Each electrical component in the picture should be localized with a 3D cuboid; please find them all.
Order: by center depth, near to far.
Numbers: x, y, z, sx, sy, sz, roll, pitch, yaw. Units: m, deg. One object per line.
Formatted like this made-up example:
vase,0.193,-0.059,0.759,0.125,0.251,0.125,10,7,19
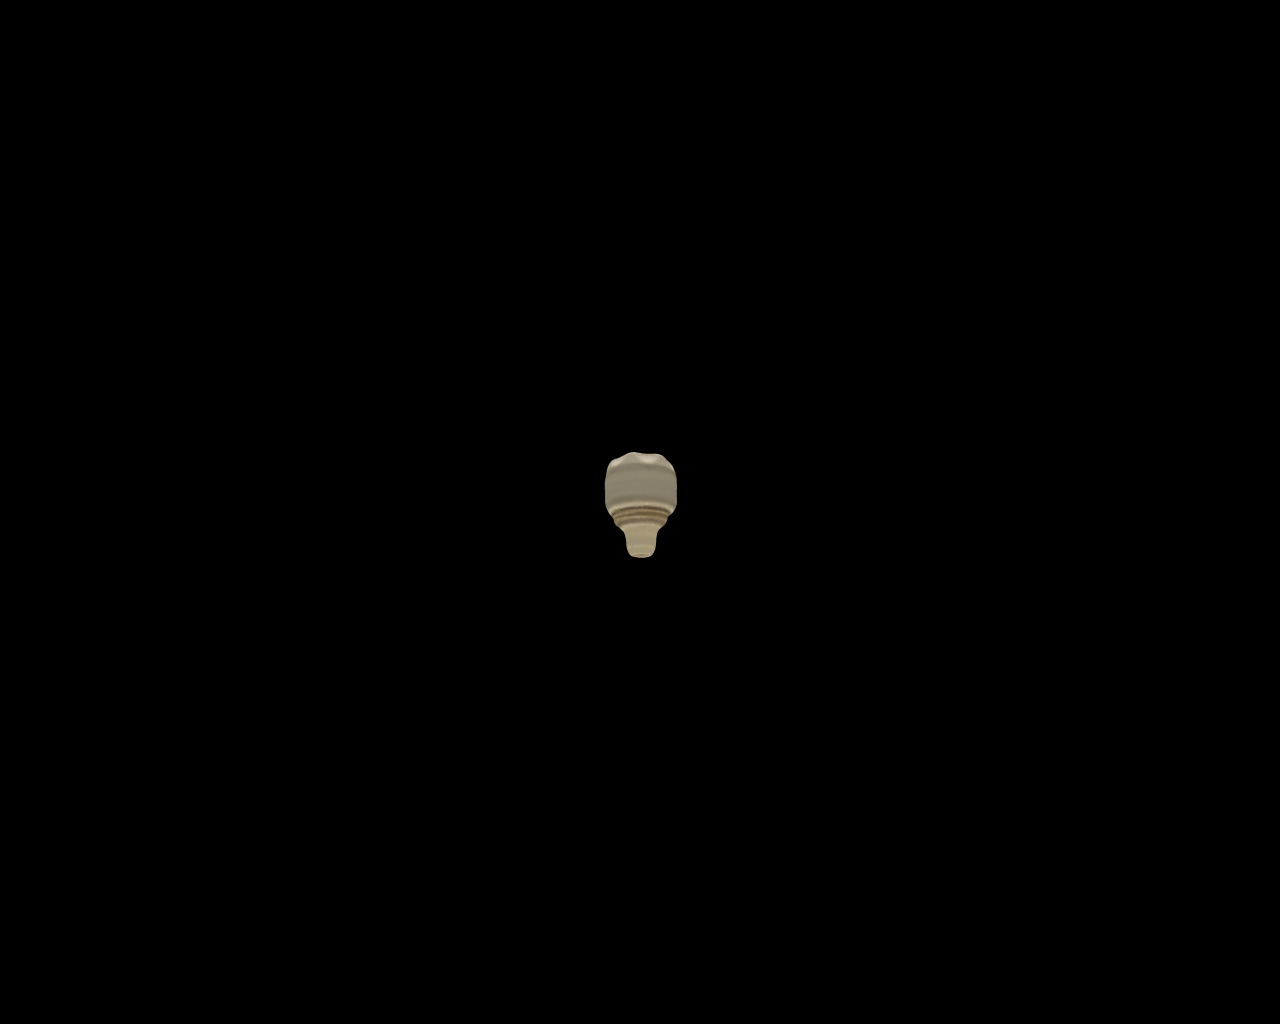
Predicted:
electrical component,0.001,-0.003,0.650,0.043,0.062,0.043,0,-15,0
